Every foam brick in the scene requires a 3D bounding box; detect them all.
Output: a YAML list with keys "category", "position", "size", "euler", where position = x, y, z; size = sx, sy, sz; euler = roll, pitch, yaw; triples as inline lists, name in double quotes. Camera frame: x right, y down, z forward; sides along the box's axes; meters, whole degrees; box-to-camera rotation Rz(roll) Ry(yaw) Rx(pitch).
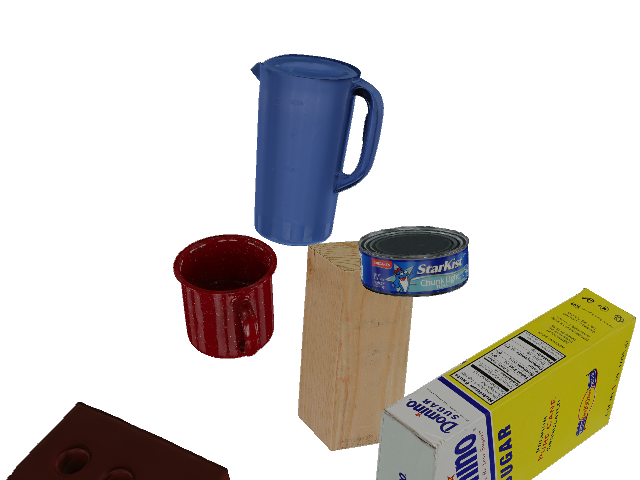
- category: "foam brick"
  position: [-0.079, 0.112, 0.429]
  size: [0.078, 0.051, 0.052]
  euler: [18, 44, 23]

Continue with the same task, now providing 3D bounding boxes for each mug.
- category: "mug"
  position: [-0.079, 0.059, 0.964]
  size: [0.093, 0.081, 0.117]
  euler: [-15, 36, -20]

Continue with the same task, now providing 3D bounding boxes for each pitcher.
- category: "pitcher"
  position: [-0.016, -0.118, 1.420]
  size: [0.144, 0.243, 0.149]
  euler: [-3, 24, -23]

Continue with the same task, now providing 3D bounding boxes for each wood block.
- category: "wood block"
  position: [0.038, 0.112, 1.165]
  size: [0.090, 0.206, 0.091]
  euler: [-5, 19, -24]

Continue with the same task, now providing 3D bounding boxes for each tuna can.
- category: "tuna can"
  position: [0.072, 0.016, 0.829]
  size: [0.086, 0.034, 0.086]
  euler: [-3, 15, 1]

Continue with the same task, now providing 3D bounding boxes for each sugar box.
- category: "sugar box"
  position: [0.109, 0.104, 0.624]
  size: [0.175, 0.093, 0.048]
  euler: [-27, 44, -35]
